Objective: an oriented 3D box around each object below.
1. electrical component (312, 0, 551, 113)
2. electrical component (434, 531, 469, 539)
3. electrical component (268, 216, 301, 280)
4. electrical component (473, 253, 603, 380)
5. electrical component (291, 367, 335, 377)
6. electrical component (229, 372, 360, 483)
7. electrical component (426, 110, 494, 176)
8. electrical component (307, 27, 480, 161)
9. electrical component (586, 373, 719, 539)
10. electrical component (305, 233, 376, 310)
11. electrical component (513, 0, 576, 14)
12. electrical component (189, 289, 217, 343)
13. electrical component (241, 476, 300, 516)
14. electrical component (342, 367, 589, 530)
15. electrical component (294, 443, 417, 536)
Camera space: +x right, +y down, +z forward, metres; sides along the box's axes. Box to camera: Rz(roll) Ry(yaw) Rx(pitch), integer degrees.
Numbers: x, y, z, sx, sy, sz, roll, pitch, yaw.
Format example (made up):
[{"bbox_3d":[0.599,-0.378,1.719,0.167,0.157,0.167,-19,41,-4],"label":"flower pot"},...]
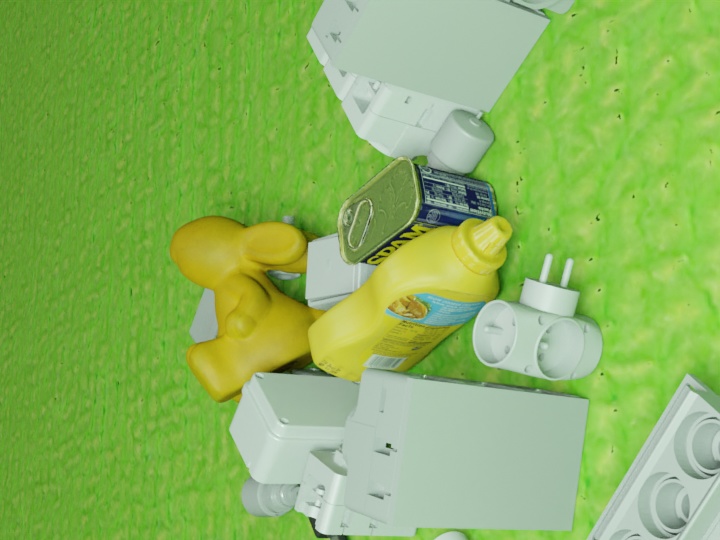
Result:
[{"bbox_3d":[0.051,-0.186,0.804,0.089,0.150,0.061,-57,41,31],"label":"electrical component"},{"bbox_3d":[0.074,0.217,0.762,0.044,0.044,0.065,-67,31,19],"label":"electrical component"},{"bbox_3d":[-0.072,-0.023,1.051,0.035,0.035,0.061,-19,63,53],"label":"electrical component"},{"bbox_3d":[0.122,0.029,0.706,0.044,0.077,0.079,22,100,57],"label":"electrical component"},{"bbox_3d":[-0.046,0.123,0.966,0.040,0.040,0.078,4,85,57],"label":"electrical component"},{"bbox_3d":[-0.041,0.130,0.892,0.078,0.113,0.057,53,128,48],"label":"electrical component"},{"bbox_3d":[0.073,-0.089,0.846,0.078,0.040,0.040,-56,40,32],"label":"electrical component"},{"bbox_3d":[0.023,-0.162,0.896,0.061,0.089,0.150,-56,40,31],"label":"electrical component"},{"bbox_3d":[0.187,0.131,0.594,0.078,0.063,0.121,50,122,49],"label":"electrical component"},{"bbox_3d":[0.000,0.000,0.912,0.096,0.061,0.061,-14,70,54],"label":"electrical component"},{"bbox_3d":[0.120,-0.224,0.767,0.050,0.089,0.055,-56,40,32],"label":"electrical component"},{"bbox_3d":[-0.127,0.053,1.087,0.061,0.062,0.096,45,118,51],"label":"electrical component"},{"bbox_3d":[-0.077,0.206,0.990,0.078,0.040,0.040,-18,66,53],"label":"electrical component"},{"bbox_3d":[0.068,0.117,0.696,0.062,0.150,0.089,4,84,56],"label":"electrical component"},{"bbox_3d":[0.003,0.169,0.834,0.050,0.089,0.055,26,103,56],"label":"electrical component"}]
